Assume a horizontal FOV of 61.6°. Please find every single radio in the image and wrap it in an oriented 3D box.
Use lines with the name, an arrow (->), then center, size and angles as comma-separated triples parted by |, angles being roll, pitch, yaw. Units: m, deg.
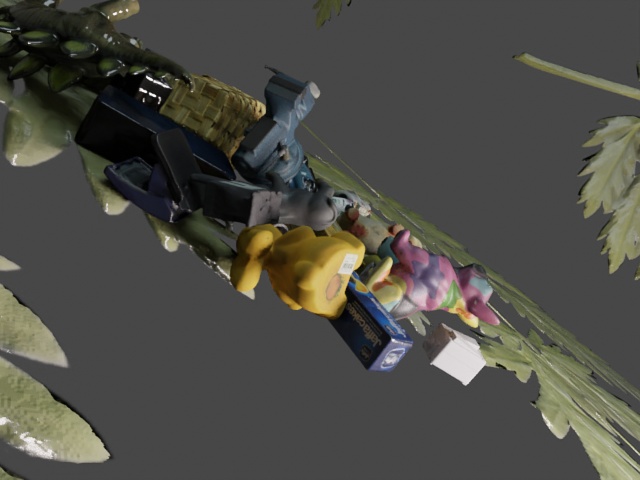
radio -> -0.251, -0.144, 0.841 | 0.229, 0.073, 0.131 | 30, 15, -28

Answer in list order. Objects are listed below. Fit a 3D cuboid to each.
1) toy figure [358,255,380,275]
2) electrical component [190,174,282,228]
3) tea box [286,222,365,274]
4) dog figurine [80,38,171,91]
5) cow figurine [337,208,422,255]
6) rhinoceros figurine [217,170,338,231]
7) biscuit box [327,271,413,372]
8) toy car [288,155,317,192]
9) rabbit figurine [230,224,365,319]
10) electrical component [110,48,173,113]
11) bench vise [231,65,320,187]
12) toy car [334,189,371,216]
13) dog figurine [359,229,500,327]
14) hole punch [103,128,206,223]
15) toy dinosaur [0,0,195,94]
toy figure -> 0.136, 0.078, 1.011 | 0.089, 0.082, 0.180 | 33, 14, 38
electrical component -> -0.117, -0.053, 0.696 | 0.119, 0.047, 0.075 | 13, 11, 21
tea box -> -0.002, -0.003, 0.932 | 0.098, 0.068, 0.170 | 36, 16, -36
dog figurine -> -0.383, -0.298, 1.008 | 0.172, 0.121, 0.190 | 35, 28, 8
cow figurine -> 0.113, 0.003, 1.061 | 0.195, 0.085, 0.127 | 17, -8, -16
rhinoceros figurine -> -0.068, -0.049, 0.833 | 0.190, 0.073, 0.112 | 5, 40, -3
biscuit box -> 0.046, 0.098, 0.776 | 0.059, 0.062, 0.203 | 18, 23, -46
toy car -> -0.074, -0.113, 1.114 | 0.103, 0.109, 0.162 | 5, 38, -21
rabbit figurine -> -0.052, 0.031, 0.724 | 0.173, 0.121, 0.162 | 29, 18, 32
electrical component -> -0.316, -0.264, 0.939 | 0.058, 0.134, 0.115 | 18, 25, -48
bench vise -> -0.073, -0.168, 0.959 | 0.129, 0.223, 0.240 | 16, -29, 11
toy car -> 0.042, -0.097, 1.305 | 0.073, 0.056, 0.202 | 23, -2, -39
dog figurine -> 0.177, 0.092, 0.875 | 0.219, 0.191, 0.108 | 37, -20, -1
hole punch -> -0.214, -0.079, 0.727 | 0.142, 0.092, 0.115 | -85, 150, -76
toy dinosaur -> -0.362, -0.298, 0.817 | 0.472, 0.104, 0.198 | 14, 45, 18
